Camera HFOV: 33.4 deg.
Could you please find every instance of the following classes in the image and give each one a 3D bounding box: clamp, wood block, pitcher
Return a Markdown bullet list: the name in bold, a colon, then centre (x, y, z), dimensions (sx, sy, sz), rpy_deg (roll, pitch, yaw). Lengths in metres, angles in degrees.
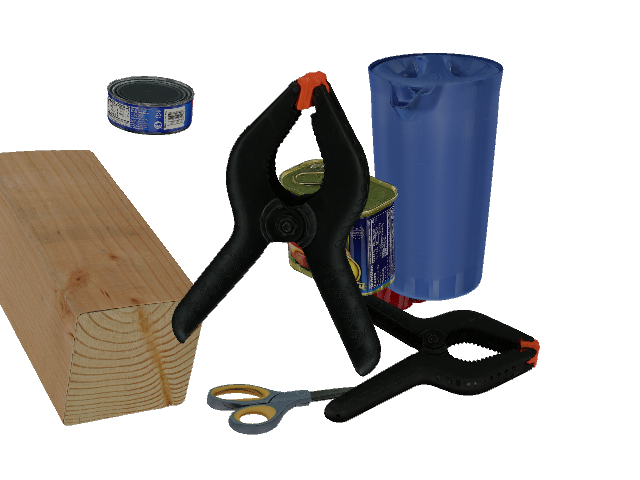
- **clamp**: centre (-0.026, -0.007, 0.593), dimensions (0.120, 0.171, 0.039), rpy_deg (0, 13, 1)
- **wood block**: centre (-0.171, 0.024, 0.755), dimensions (0.090, 0.091, 0.206), rpy_deg (-6, 35, -34)
- **clamp**: centre (0.102, 0.113, 1.021), dimensions (0.210, 0.164, 0.036), rpy_deg (6, -43, 8)
- **pitcher**: centre (0.122, -0.070, 1.107), dimensions (0.149, 0.243, 0.145), rpy_deg (-8, 24, -15)

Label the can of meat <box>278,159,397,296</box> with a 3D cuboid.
- **can of meat**: centre (0.015, -0.010, 0.885), dimensions (0.057, 0.084, 0.102), rpy_deg (-29, 39, -36)

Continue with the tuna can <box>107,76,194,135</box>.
- **tuna can**: centre (-0.170, -0.135, 1.066), dimensions (0.086, 0.034, 0.086), rpy_deg (5, 26, -3)

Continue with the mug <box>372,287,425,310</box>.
- **mug**: centre (0.103, 0.049, 1.457), dimensions (0.117, 0.081, 0.093), rpy_deg (19, 26, 28)

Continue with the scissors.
- **scissors**: centre (-0.025, 0.186, 1.189), dimensions (0.201, 0.016, 0.096), rpy_deg (3, 23, -12)
